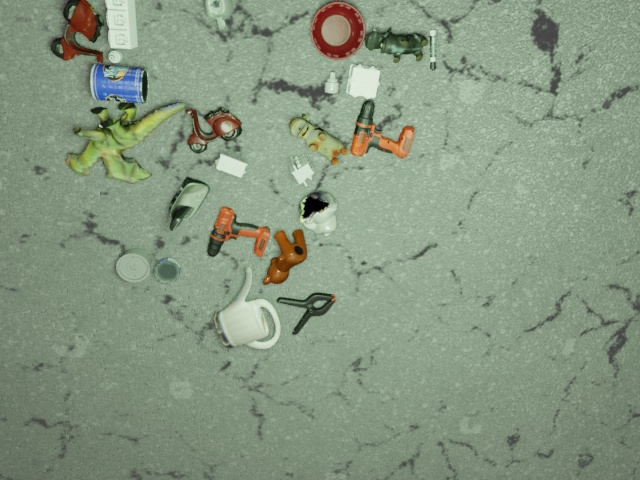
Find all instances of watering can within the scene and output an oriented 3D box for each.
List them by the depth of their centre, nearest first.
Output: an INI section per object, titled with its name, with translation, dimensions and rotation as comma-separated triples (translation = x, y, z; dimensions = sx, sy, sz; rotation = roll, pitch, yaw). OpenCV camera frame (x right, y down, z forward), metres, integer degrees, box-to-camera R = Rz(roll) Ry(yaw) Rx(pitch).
[watering can]
translation = -0.273, 0.260, 1.824
dimensions = 0.224, 0.106, 0.341
rotation = -19, 116, 3

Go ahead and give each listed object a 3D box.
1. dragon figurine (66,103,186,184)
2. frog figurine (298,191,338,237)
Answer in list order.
[dragon figurine]
translation = -0.590, -0.285, 1.582
dimensions = 0.410, 0.125, 0.237
rotation = -8, 132, -1
[frog figurine]
translation = 0.005, -0.087, 1.729
dimensions = 0.137, 0.124, 0.157
rotation = -46, 147, 5
